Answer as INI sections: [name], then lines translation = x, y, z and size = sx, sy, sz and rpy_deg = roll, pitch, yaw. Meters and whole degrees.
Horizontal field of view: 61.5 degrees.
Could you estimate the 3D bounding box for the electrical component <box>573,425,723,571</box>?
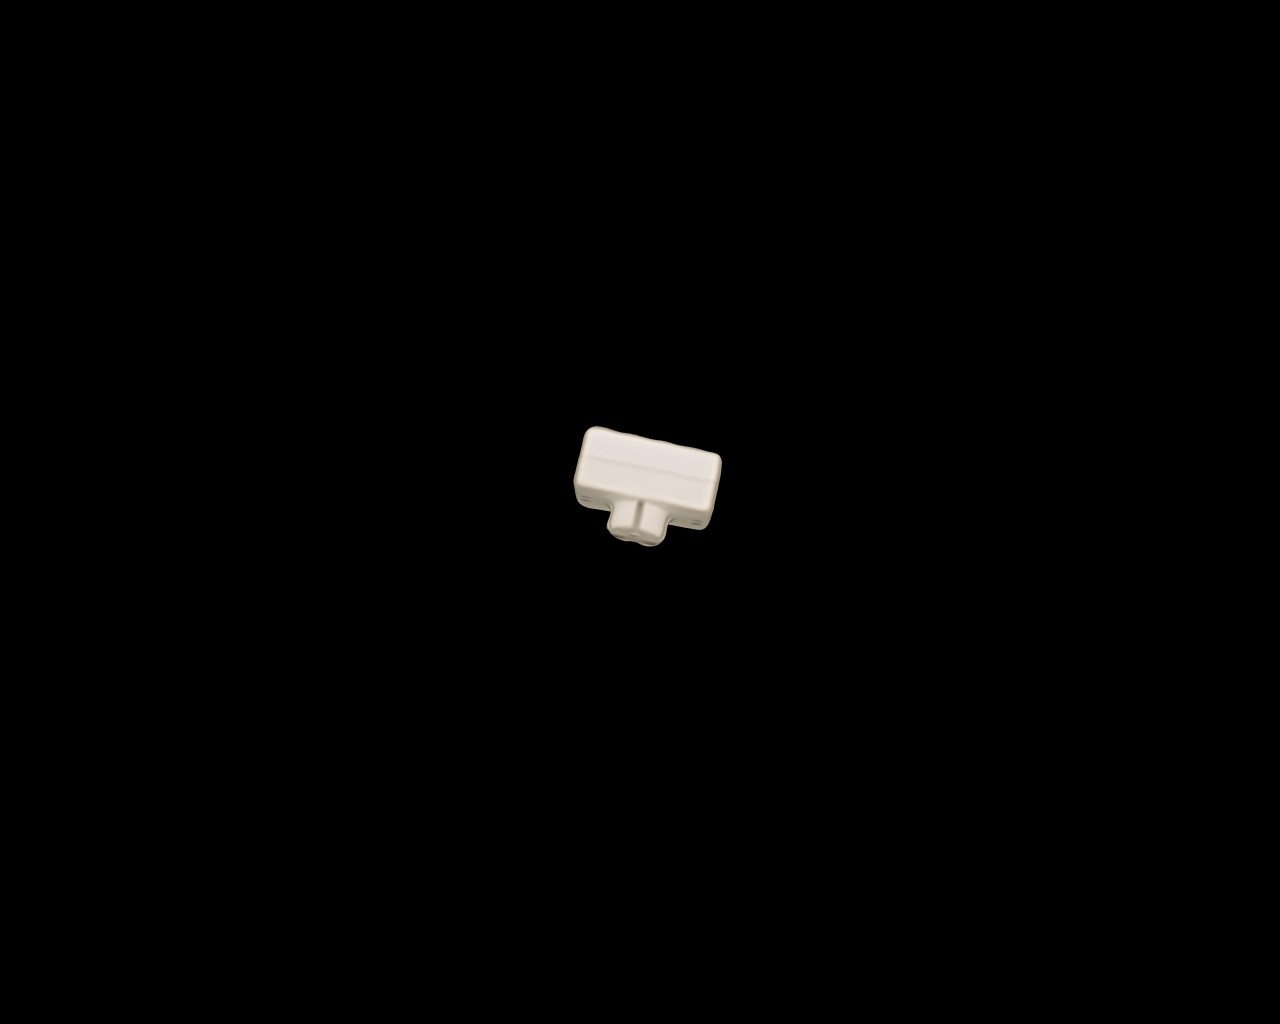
[electrical component]
translation = 0.001, -0.003, 0.650
size = 0.083, 0.076, 0.047
rpy_deg = 13, -15, 4
